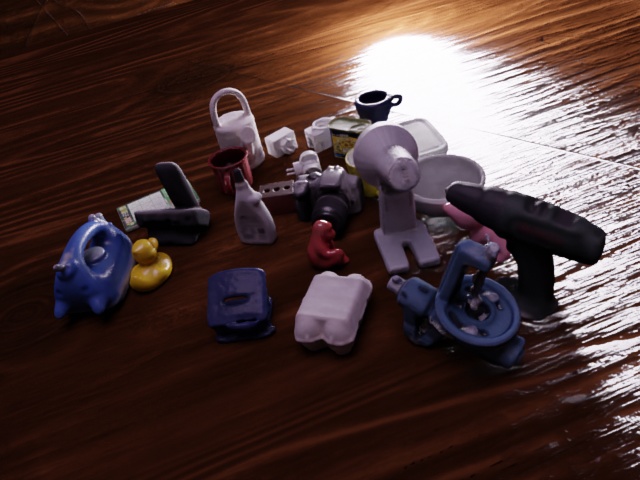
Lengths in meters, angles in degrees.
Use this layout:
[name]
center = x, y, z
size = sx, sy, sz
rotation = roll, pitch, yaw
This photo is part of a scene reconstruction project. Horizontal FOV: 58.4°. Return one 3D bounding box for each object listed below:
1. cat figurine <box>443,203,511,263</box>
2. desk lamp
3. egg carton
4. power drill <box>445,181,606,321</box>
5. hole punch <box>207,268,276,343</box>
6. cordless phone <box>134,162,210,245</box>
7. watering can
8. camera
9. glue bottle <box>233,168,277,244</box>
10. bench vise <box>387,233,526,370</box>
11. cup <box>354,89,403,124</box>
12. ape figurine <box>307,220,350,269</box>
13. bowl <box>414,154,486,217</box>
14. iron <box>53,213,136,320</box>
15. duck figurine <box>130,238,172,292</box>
[cat figurine]
center = 0.284, -0.034, 1.006
size = 0.127, 0.118, 0.067
rotation = 19, 48, 33
[desk lamp]
center = 0.140, -0.085, 1.031
size = 0.118, 0.214, 0.203
rotation = -14, 39, -2
[egg carton]
center = 0.023, 0.115, 0.936
size = 0.107, 0.069, 0.150
rotation = 4, 42, 20
[power drill]
center = 0.300, 0.018, 0.866
size = 0.228, 0.209, 0.076
rotation = 14, 46, 30
[hole punch]
center = -0.135, 0.109, 0.969
size = 0.108, 0.091, 0.101
rotation = -9, 39, 6
[cordless phone]
center = -0.320, -0.085, 1.183
size = 0.147, 0.185, 0.094
rotation = -4, 40, 12
[watering can]
center = -0.197, -0.266, 1.362
size = 0.172, 0.194, 0.101
rotation = 22, 50, 35
[camera]
center = 0.009, -0.078, 1.150
size = 0.143, 0.101, 0.137
rotation = 0, 40, 16
[glue bottle]
center = -0.139, -0.066, 1.119
size = 0.078, 0.173, 0.037
rotation = 2, 41, 18
[bench vise]
center = 0.184, 0.083, 0.810
size = 0.206, 0.220, 0.121
rotation = 4, 42, 20
[cup]
center = 0.147, -0.309, 1.398
size = 0.117, 0.095, 0.091
rotation = -11, 39, 2
[ape figurine]
center = 0.010, 0.004, 1.057
size = 0.076, 0.092, 0.077
rotation = -10, 39, 4
[bowl]
center = 0.241, -0.096, 1.127
size = 0.167, 0.075, 0.167
rotation = -8, 39, 7
[iron]
center = -0.441, 0.028, 1.114
size = 0.118, 0.142, 0.258
rotation = -7, 39, 7
[duck figurine]
center = -0.339, 0.041, 1.114
size = 0.077, 0.086, 0.104
rotation = 3, 41, 19
